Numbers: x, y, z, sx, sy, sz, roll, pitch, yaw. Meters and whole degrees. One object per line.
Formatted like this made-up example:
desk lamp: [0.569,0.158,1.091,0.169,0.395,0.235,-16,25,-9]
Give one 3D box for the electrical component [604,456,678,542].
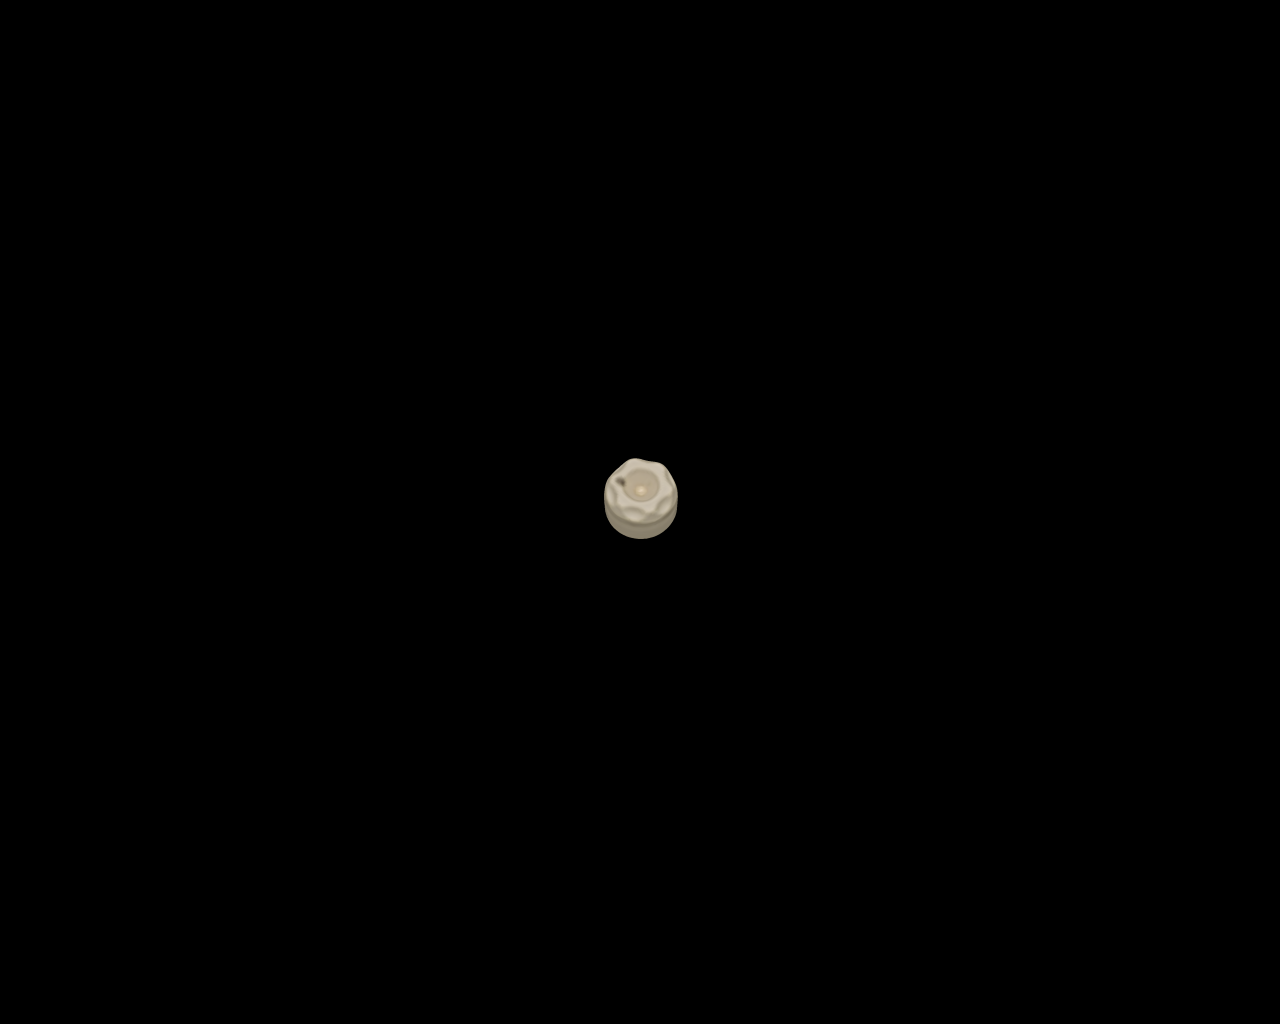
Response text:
electrical component: [0.001,-0.003,0.650,0.043,0.043,0.062,0,-27,0]
